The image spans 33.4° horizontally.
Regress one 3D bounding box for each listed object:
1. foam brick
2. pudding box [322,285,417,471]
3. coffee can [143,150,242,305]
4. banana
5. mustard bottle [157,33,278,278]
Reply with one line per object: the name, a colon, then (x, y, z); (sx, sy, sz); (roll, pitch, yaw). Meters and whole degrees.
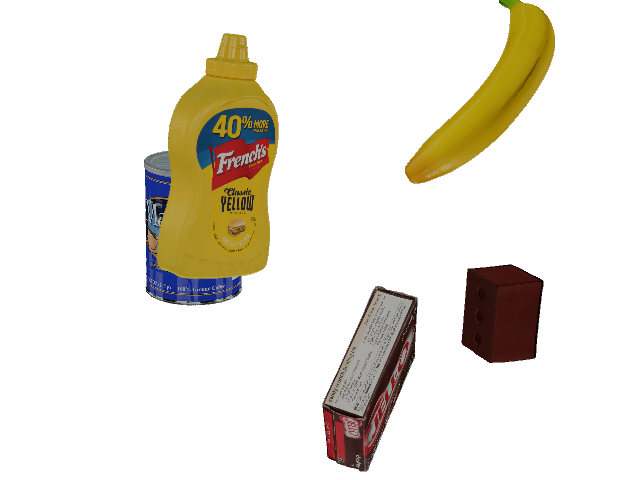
foam brick: (0.167, 0.067, 0.984); (0.051, 0.078, 0.053); (-6, 18, -24)
pudding box: (0.039, 0.105, 0.810); (0.039, 0.113, 0.090); (16, -33, 13)
coffee can: (-0.131, -0.016, 1.111); (0.103, 0.140, 0.103); (2, 18, -1)
banana: (0.136, -0.119, 0.834); (0.070, 0.197, 0.037); (1, -38, 50)
mustard bottle: (-0.078, -0.068, 0.854); (0.096, 0.192, 0.058); (-4, 15, -41)
